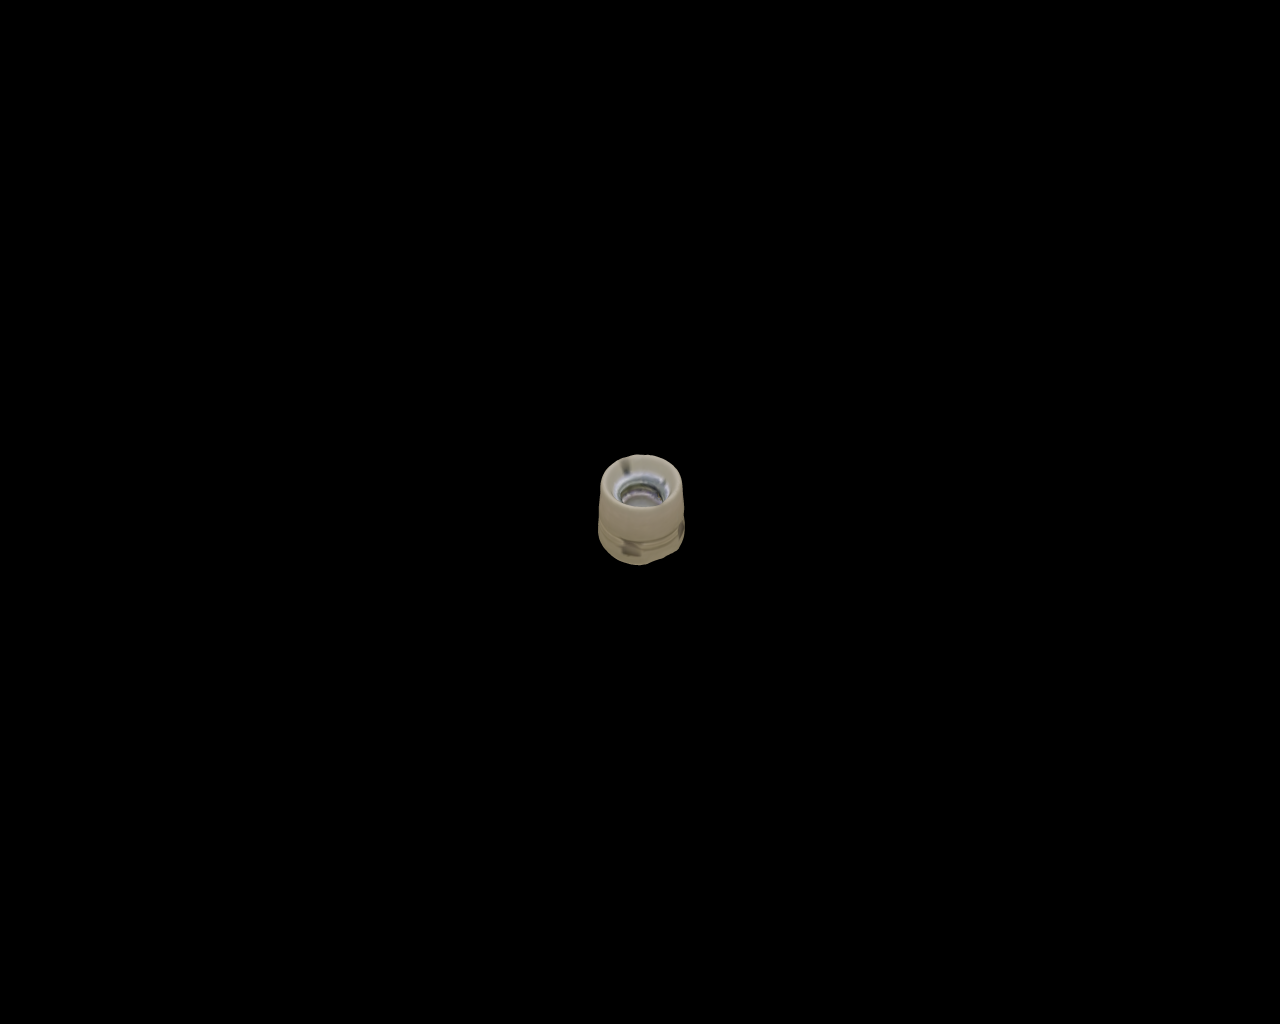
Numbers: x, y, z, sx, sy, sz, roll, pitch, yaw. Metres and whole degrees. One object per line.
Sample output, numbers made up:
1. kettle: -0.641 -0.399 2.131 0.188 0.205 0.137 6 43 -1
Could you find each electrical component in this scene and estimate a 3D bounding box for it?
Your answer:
1. electrical component: 0.001 -0.003 0.650 0.055 0.055 0.047 0 -44 0
